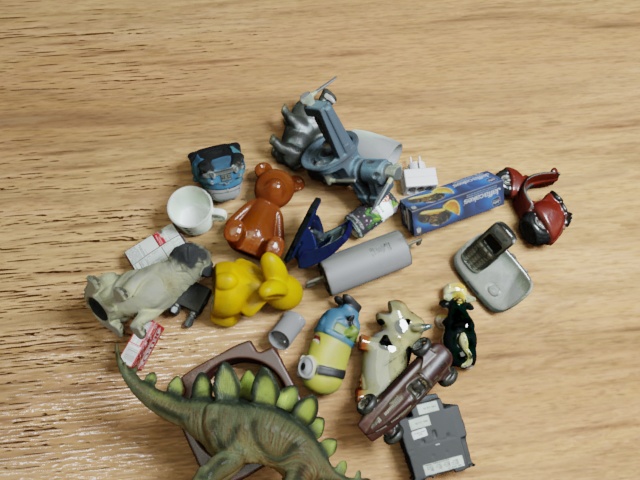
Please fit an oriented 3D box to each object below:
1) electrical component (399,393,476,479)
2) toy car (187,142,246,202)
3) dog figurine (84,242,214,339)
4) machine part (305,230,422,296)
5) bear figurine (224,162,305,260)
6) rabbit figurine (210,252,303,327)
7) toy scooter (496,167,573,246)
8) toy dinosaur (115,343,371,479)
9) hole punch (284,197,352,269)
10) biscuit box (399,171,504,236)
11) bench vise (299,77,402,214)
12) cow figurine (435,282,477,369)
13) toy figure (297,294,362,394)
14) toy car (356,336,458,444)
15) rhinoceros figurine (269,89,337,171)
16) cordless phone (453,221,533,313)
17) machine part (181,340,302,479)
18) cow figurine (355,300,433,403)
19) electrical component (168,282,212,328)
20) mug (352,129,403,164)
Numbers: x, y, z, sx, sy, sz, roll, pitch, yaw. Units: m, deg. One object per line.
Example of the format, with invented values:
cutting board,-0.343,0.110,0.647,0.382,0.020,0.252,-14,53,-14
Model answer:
electrical component,0.196,0.341,0.943,0.115,0.058,0.134,-10,72,-7
toy car,-0.193,-0.128,1.060,0.109,0.162,0.102,-18,117,-15
dog figurine,-0.303,0.072,0.958,0.173,0.121,0.190,13,36,30
machine part,0.085,0.043,1.027,0.243,0.079,0.079,-20,73,-7
bear figurine,-0.100,-0.061,1.035,0.120,0.132,0.196,26,78,-8
rabbit figurine,-0.110,0.083,0.986,0.173,0.162,0.122,10,59,-16
toy scooter,0.445,-0.082,1.082,0.135,0.075,0.184,-23,69,-10
toy dinosaur,-0.123,0.300,0.840,0.471,0.105,0.198,20,65,-4
hole punch,-0.002,-0.003,1.004,0.092,0.142,0.115,29,111,-5
biscuit box,0.263,-0.075,1.065,0.203,0.062,0.059,-20,32,-9
bench vise,0.039,-0.170,1.004,0.129,0.240,0.224,-43,37,-17
cow figurine,0.252,0.153,0.986,0.068,0.098,0.167,-1,72,5
toy figure,0.024,0.191,0.977,0.089,0.082,0.180,26,71,9
toy car,0.149,0.254,0.902,0.202,0.053,0.089,-41,102,-16
rhinoceros figurine,-0.031,-0.236,1.120,0.112,0.073,0.190,25,73,8
cordless phone,0.335,0.043,0.979,0.089,0.184,0.147,-32,75,-16
machine part,-0.135,0.295,0.936,0.201,0.087,0.201,-28,74,-9
cow figurine,0.132,0.204,0.972,0.127,0.085,0.195,7,75,-2
electrical component,-0.252,0.104,1.016,0.078,0.045,0.102,29,73,9
mug,0.099,-0.173,1.107,0.107,0.081,0.109,33,108,18
